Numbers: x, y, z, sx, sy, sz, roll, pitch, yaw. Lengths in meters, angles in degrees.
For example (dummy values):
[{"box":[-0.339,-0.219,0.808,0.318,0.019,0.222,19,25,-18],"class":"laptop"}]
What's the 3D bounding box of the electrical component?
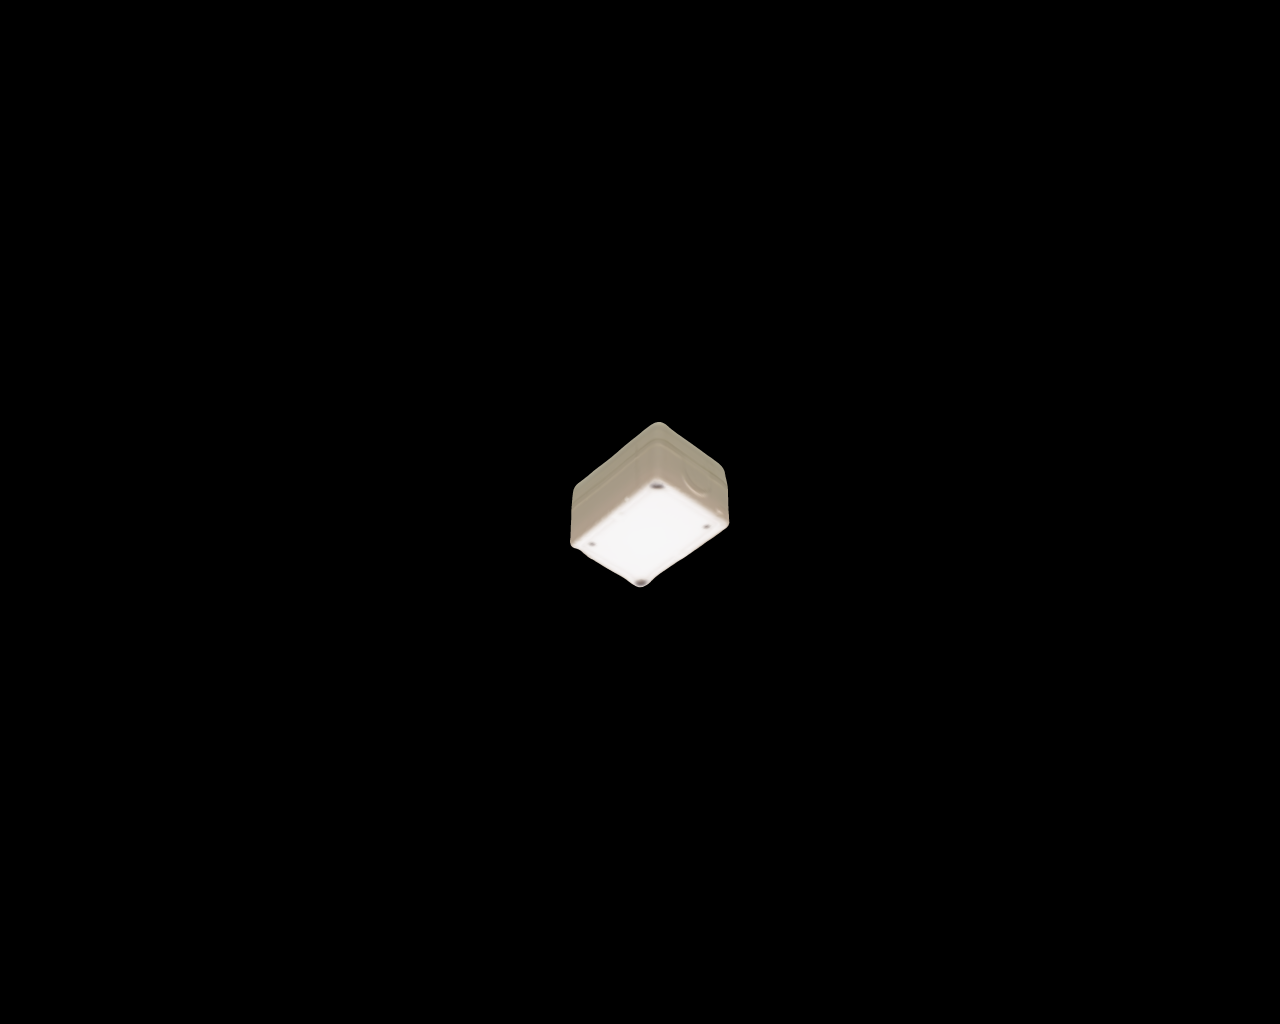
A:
[{"box":[0.001,-0.003,0.650,0.061,0.061,0.096,33,-54,-29],"class":"electrical component"}]
